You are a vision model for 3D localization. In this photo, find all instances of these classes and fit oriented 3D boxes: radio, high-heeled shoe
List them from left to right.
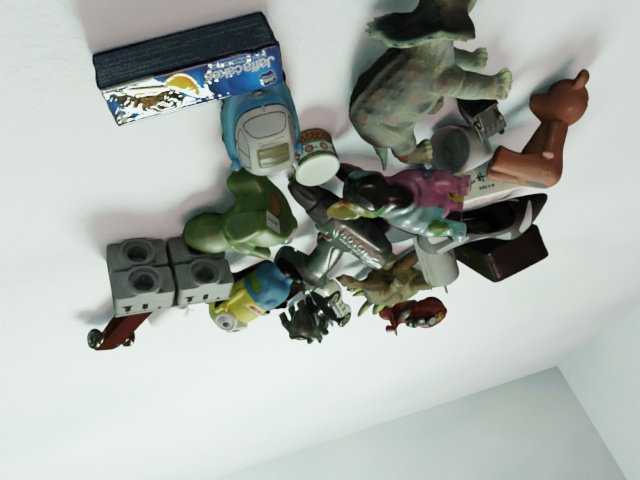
[{"bbox_3d":[0.298,-0.046,1.002,0.249,0.086,0.145,-35,139,12],"label":"high-heeled shoe"},{"bbox_3d":[0.371,0.008,1.143,0.131,0.073,0.230,-26,-166,-1],"label":"radio"}]

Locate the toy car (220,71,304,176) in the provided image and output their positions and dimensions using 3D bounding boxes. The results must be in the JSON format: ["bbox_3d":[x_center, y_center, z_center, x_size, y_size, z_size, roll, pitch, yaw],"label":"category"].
[{"bbox_3d":[-0.071,-0.141,0.707,0.109,0.103,0.161,-17,151,-12],"label":"toy car"}]

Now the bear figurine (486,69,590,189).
[{"bbox_3d":[0.375,-0.191,0.916,0.132,0.195,0.120,14,-179,12],"label":"bear figurine"}]

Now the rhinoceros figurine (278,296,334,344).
[{"bbox_3d":[-0.024,0.189,1.251,0.073,0.112,0.190,-36,168,12],"label":"rhinoceros figurine"}]

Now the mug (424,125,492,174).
[{"bbox_3d":[0.242,-0.149,0.931,0.107,0.081,0.109,-8,160,-42],"label":"mug"}]

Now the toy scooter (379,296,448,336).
[{"bbox_3d":[0.233,0.202,1.394,0.184,0.075,0.135,-6,-164,24],"label":"toy scooter"}]

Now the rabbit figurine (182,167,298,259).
[{"bbox_3d":[-0.134,-0.030,0.865,0.170,0.121,0.159,-15,162,24],"label":"rabbit figurine"}]

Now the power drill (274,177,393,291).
[{"bbox_3d":[-0.002,-0.003,0.965,0.232,0.086,0.207,30,131,-17],"label":"power drill"}]

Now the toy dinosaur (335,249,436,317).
[{"bbox_3d":[0.185,0.099,1.269,0.471,0.105,0.198,5,148,-47],"label":"toy dinosaur"}]

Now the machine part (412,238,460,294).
[{"bbox_3d":[0.234,0.010,1.108,0.079,0.079,0.242,-24,120,1],"label":"machine part"}]

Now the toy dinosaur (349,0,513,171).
[{"bbox_3d":[0.110,-0.200,0.731,0.192,0.131,0.404,10,149,-19],"label":"toy dinosaur"}]

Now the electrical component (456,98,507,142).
[{"bbox_3d":[0.260,-0.201,0.864,0.048,0.075,0.119,-32,151,13],"label":"electrical component"}]

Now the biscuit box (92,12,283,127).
[{"bbox_3d":[-0.145,-0.194,0.611,0.203,0.063,0.059,-18,151,-8],"label":"biscuit box"}]

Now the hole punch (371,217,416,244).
[{"bbox_3d":[0.112,-0.031,1.022,0.116,0.092,0.142,-36,151,28],"label":"hole punch"}]

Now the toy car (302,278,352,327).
[{"bbox_3d":[0.019,0.129,1.156,0.056,0.074,0.201,-58,152,-18],"label":"toy car"}]

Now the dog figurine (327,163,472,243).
[{"bbox_3d":[0.125,-0.066,0.861,0.219,0.108,0.191,9,-174,8],"label":"dog figurine"}]

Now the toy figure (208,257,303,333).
[{"bbox_3d":[-0.119,0.098,0.969,0.180,0.089,0.082,-38,110,10],"label":"toy figure"}]

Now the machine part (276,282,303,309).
[{"bbox_3d":[-0.058,0.102,1.167,0.084,0.039,0.139,3,140,-46],"label":"machine part"}]

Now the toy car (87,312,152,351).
[{"bbox_3d":[-0.360,0.143,1.012,0.202,0.053,0.089,-43,155,24],"label":"toy car"}]
